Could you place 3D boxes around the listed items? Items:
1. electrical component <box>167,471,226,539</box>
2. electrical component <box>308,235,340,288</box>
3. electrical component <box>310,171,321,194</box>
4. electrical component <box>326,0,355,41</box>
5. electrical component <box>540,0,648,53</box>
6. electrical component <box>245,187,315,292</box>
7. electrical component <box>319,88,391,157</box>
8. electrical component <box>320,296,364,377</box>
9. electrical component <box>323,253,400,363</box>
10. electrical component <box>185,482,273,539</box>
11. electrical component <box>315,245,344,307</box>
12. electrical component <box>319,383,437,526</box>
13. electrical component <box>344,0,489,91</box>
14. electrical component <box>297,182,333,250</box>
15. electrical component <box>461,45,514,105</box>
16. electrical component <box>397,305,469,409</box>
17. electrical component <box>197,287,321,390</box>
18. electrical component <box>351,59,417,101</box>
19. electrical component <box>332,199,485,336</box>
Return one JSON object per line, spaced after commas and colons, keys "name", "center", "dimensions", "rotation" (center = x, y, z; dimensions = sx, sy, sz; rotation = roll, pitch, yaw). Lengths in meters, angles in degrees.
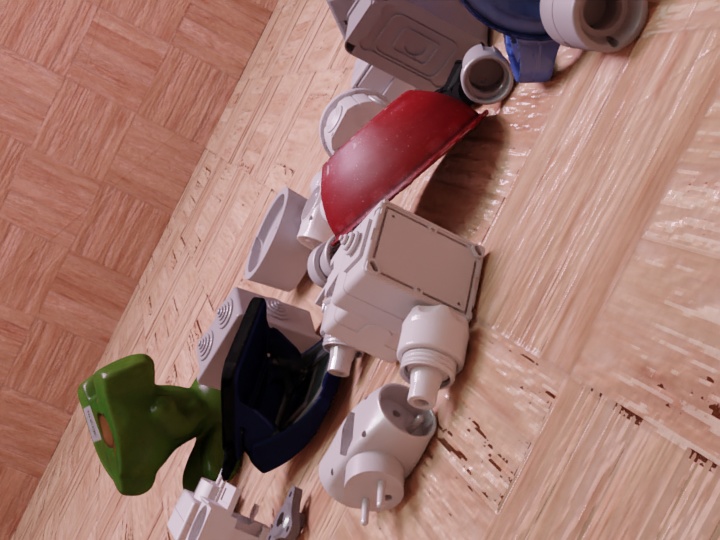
{"name": "electrical component", "center": [-0.139, 0.218, 1.000], "dimensions": [0.076, 0.047, 0.066], "rotation": [-66, 15, -7]}
{"name": "electrical component", "center": [-0.020, -0.007, 0.978], "dimensions": [0.055, 0.045, 0.045], "rotation": [-30, 37, 65]}
{"name": "electrical component", "center": [-0.034, -0.089, 1.164], "dimensions": [0.040, 0.040, 0.078], "rotation": [-63, 15, 5]}
{"name": "electrical component", "center": [0.019, -0.264, 1.032], "dimensions": [0.089, 0.055, 0.050], "rotation": [-10, 39, 23]}
{"name": "electrical component", "center": [0.146, -0.163, 0.669], "dimensions": [0.055, 0.055, 0.047], "rotation": [-61, 19, 11]}
{"name": "electrical component", "center": [-0.074, -0.028, 1.156], "dimensions": [0.108, 0.060, 0.108], "rotation": [-58, 17, 29]}
{"name": "electrical component", "center": [0.003, -0.132, 1.040], "dimensions": [0.080, 0.080, 0.051], "rotation": [-60, 21, 12]}
{"name": "electrical component", "center": [-0.011, 0.053, 0.856], "dimensions": [0.048, 0.048, 0.062], "rotation": [-35, 39, 61]}
{"name": "electrical component", "center": [0.018, 0.011, 0.791], "dimensions": [0.061, 0.062, 0.096], "rotation": [-44, 24, 50]}
{"name": "electrical component", "center": [-0.106, 0.216, 0.864], "dimensions": [0.081, 0.064, 0.042], "rotation": [-67, 14, -11]}
{"name": "electrical component", "center": [0.000, 0.000, 0.909], "dimensions": [0.081, 0.042, 0.063], "rotation": [-57, 13, 21]}
{"name": "electrical component", "center": [0.010, 0.123, 0.673], "dimensions": [0.077, 0.043, 0.079], "rotation": [-54, 18, 32]}
{"name": "electrical component", "center": [0.051, -0.213, 0.951], "dimensions": [0.078, 0.113, 0.057], "rotation": [-49, 24, 43]}
{"name": "electrical component", "center": [-0.024, -0.061, 1.081], "dimensions": [0.077, 0.044, 0.079], "rotation": [-68, 16, -16]}
{"name": "electrical component", "center": [0.098, -0.154, 0.840], "dimensions": [0.040, 0.040, 0.046], "rotation": [-57, 12, 23]}
{"name": "electrical component", "center": [0.044, 0.056, 0.671], "dimensions": [0.043, 0.043, 0.062], "rotation": [-43, 27, 52]}
{"name": "electrical component", "center": [-0.097, 0.071, 1.008], "dimensions": [0.099, 0.100, 0.048], "rotation": [-56, 30, 25]}
{"name": "electrical component", "center": [0.040, -0.212, 1.080], "dimensions": [0.096, 0.062, 0.061], "rotation": [-52, 20, 38]}
{"name": "electrical component", "center": [0.025, 0.003, 0.717], "dimensions": [0.061, 0.096, 0.061], "rotation": [-45, 24, 52]}
